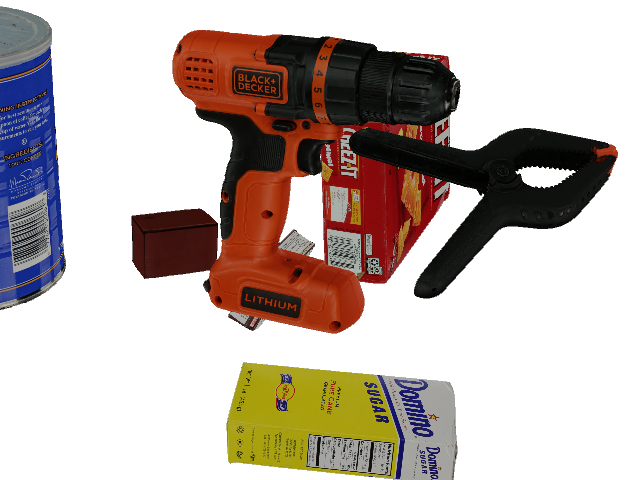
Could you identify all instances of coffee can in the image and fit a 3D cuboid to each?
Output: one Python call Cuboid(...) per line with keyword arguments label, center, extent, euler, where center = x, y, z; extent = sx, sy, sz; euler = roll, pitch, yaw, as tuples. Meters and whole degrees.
Cuboid(label="coffee can", center=(-0.193, -0.046, 0.576), extent=(0.103, 0.140, 0.103), euler=(2, 27, -1))

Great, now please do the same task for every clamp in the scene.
Cuboid(label="clamp", center=(0.140, -0.034, 0.842), extent=(0.210, 0.164, 0.036), euler=(-7, -35, -8))

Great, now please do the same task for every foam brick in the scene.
Cuboid(label="foam brick", center=(-0.149, 0.002, 1.085), extent=(0.078, 0.051, 0.053), euler=(-7, 21, -22))

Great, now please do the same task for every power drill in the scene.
Cuboid(label="power drill", center=(-0.006, -0.038, 0.682), extent=(0.185, 0.188, 0.057), euler=(11, 24, 21))

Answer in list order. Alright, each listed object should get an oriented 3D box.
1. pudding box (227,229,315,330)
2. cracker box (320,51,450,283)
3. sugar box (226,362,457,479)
Cuboid(label="pudding box", center=(-0.057, 0.047, 1.274), extent=(0.039, 0.090, 0.113), euler=(32, 28, 4))
Cuboid(label="cracker box", center=(0.069, -0.077, 1.046), extent=(0.072, 0.164, 0.213), euler=(8, 28, 21))
Cuboid(label="sugar box", center=(0.018, 0.143, 0.848), extent=(0.176, 0.048, 0.093), euler=(2, 25, 3))
